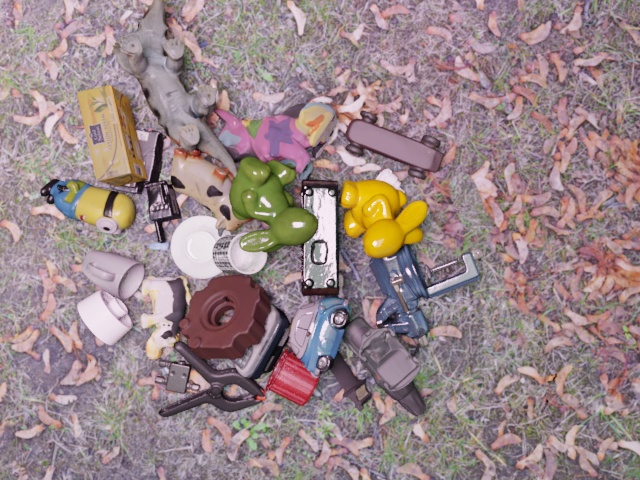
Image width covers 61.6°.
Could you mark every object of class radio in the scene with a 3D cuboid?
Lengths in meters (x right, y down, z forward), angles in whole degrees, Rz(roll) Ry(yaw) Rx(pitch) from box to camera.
[{"bbox_3d":[-0.002,-0.003,1.049,0.073,0.131,0.229,-1,90,-2],"label":"radio"}]

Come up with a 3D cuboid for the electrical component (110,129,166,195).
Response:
[{"bbox_3d":[-0.385,-0.163,1.095,0.115,0.058,0.134,13,90,3],"label":"electrical component"}]

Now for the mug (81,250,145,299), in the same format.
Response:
[{"bbox_3d":[-0.427,0.063,1.073,0.107,0.109,0.080,21,95,15],"label":"mug"}]

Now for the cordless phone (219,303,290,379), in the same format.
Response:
[{"bbox_3d":[-0.158,0.177,1.084,0.184,0.088,0.146,28,90,19],"label":"cordless phone"}]

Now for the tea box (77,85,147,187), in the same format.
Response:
[{"bbox_3d":[-0.392,-0.193,1.018,0.068,0.098,0.169,-14,87,0],"label":"tea box"}]

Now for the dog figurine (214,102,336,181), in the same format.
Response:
[{"bbox_3d":[-0.098,-0.220,1.068,0.219,0.108,0.191,28,91,4],"label":"dog figurine"}]

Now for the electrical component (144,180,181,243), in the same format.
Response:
[{"bbox_3d":[-0.314,-0.056,1.084,0.048,0.075,0.119,-13,85,1],"label":"electrical component"}]

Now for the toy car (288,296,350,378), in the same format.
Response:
[{"bbox_3d":[-0.009,0.175,1.028,0.103,0.109,0.161,21,81,0],"label":"toy car"}]

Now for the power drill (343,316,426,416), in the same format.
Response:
[{"bbox_3d":[0.133,0.238,1.010,0.086,0.207,0.232,-40,77,-3],"label":"power drill"}]

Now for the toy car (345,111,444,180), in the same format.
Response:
[{"bbox_3d":[0.149,-0.190,1.088,0.202,0.053,0.089,21,93,5],"label":"toy car"}]

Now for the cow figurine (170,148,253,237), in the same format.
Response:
[{"bbox_3d":[-0.212,-0.092,1.071,0.195,0.085,0.127,29,117,11],"label":"cow figurine"}]

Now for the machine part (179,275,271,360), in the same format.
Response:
[{"bbox_3d":[-0.183,0.147,1.039,0.179,0.056,0.179,-13,49,15],"label":"machine part"}]

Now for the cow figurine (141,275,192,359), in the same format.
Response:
[{"bbox_3d":[-0.308,0.156,1.088,0.098,0.068,0.167,-1,91,-6],"label":"cow figurine"}]

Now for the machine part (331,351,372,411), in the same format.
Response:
[{"bbox_3d":[0.053,0.271,1.080,0.039,0.084,0.139,-40,80,25],"label":"machine part"}]

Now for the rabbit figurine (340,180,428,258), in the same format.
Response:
[{"bbox_3d":[0.120,-0.027,1.021,0.162,0.173,0.121,1,127,-3],"label":"rabbit figurine"}]

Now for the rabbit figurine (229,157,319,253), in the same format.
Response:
[{"bbox_3d":[-0.086,-0.046,0.957,0.170,0.121,0.159,42,105,23],"label":"rabbit figurine"}]

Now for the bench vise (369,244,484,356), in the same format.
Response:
[{"bbox_3d":[0.210,0.090,1.048,0.241,0.129,0.223,-23,80,13],"label":"bench vise"}]

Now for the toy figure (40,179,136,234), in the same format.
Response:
[{"bbox_3d":[-0.463,-0.074,1.084,0.180,0.082,0.089,25,92,4],"label":"toy figure"}]

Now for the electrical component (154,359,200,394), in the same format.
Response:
[{"bbox_3d":[-0.291,0.280,1.106,0.094,0.021,0.063,13,89,1],"label":"electrical component"}]

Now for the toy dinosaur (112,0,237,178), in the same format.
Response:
[{"bbox_3d":[-0.280,-0.269,1.040,0.131,0.192,0.404,-26,95,-15],"label":"toy dinosaur"}]
